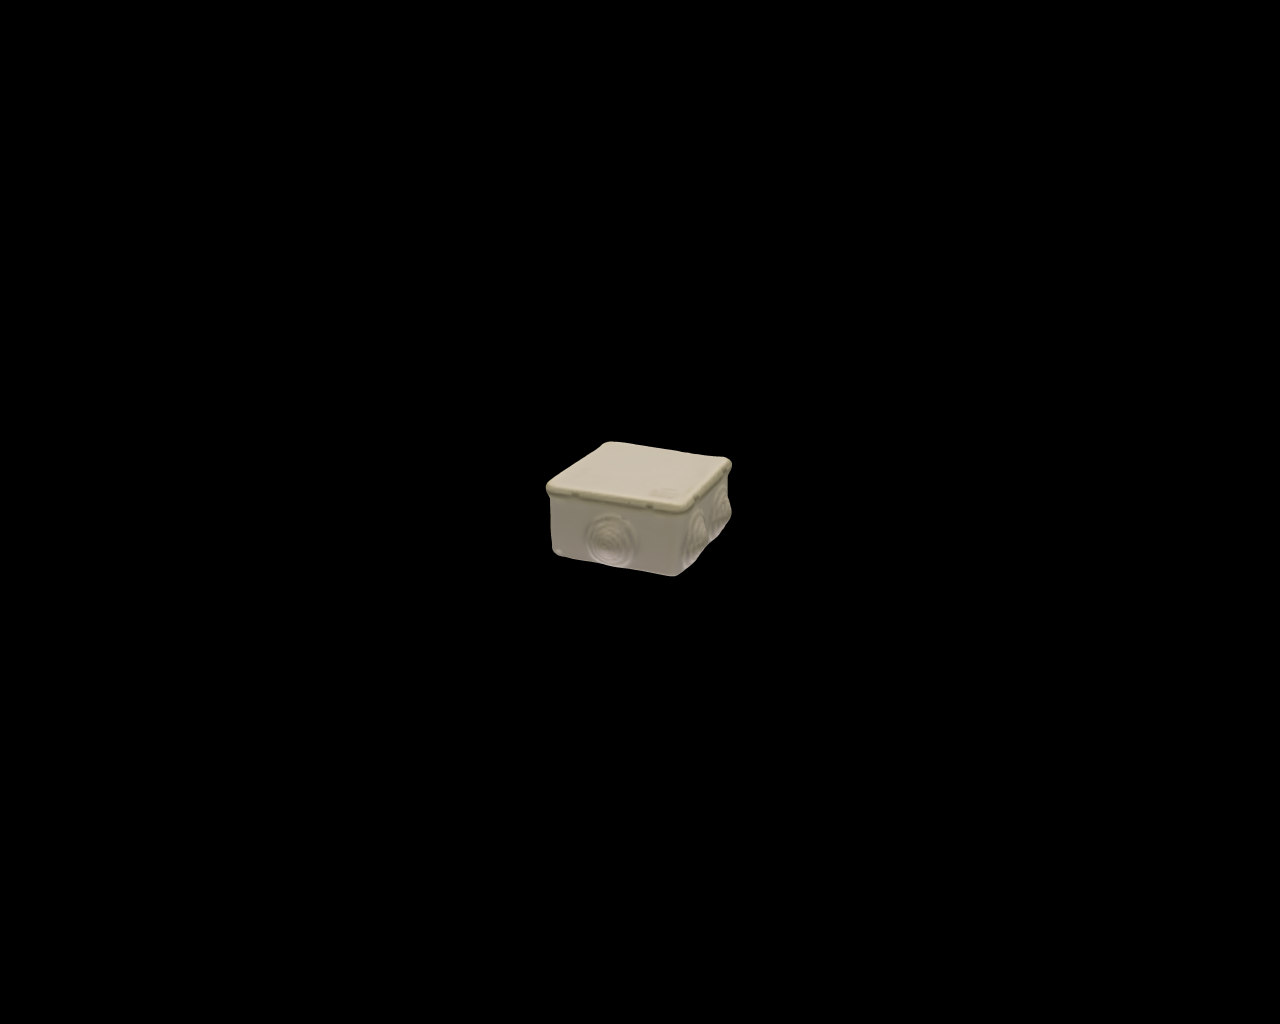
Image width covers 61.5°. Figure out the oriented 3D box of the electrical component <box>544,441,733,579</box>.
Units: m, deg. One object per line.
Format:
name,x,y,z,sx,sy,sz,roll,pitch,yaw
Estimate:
electrical component,0.001,-0.003,0.650,0.100,0.048,0.100,10,24,22
